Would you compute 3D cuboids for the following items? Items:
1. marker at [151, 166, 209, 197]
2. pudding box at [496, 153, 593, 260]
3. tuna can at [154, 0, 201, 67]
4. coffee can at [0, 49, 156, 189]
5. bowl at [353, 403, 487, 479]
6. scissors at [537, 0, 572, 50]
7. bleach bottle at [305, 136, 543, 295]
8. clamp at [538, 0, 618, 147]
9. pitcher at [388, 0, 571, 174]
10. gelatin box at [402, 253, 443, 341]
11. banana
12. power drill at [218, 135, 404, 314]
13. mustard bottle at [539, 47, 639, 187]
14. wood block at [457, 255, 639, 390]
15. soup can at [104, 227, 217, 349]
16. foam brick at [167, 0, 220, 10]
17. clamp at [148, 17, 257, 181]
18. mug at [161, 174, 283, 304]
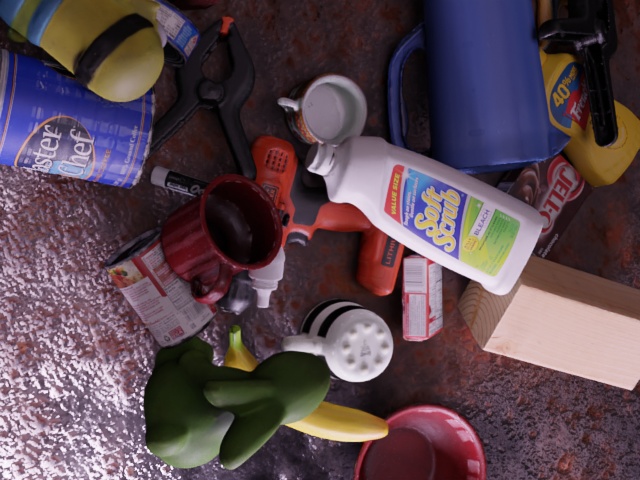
[{"bbox_3d":[-0.108,-0.047,1.048,0.121,0.020,0.020,17,85,11],"label":"marker"},{"bbox_3d":[0.246,-0.045,1.215,0.090,0.039,0.113,40,79,-20],"label":"pudding box"},{"bbox_3d":[-0.157,-0.202,1.017,0.086,0.086,0.033,33,79,-21],"label":"tuna can"},{"bbox_3d":[-0.233,-0.109,0.981,0.140,0.103,0.103,11,89,-23],"label":"coffee can"},{"bbox_3d":[0.099,0.253,1.162,0.161,0.055,0.162,-1,93,-22],"label":"bowl"},{"bbox_3d":[0.270,-0.312,1.223,0.096,0.016,0.202,8,90,-24],"label":"scissors"},{"bbox_3d":[0.098,-0.033,1.077,0.250,0.068,0.103,21,102,-20],"label":"bleach bottle"},{"bbox_3d":[0.291,-0.227,1.168,0.164,0.036,0.210,48,43,-36],"label":"clamp"},{"bbox_3d":[0.162,-0.191,1.135,0.149,0.145,0.243,-8,92,-34],"label":"pitcher"},{"bbox_3d":[0.110,0.060,1.149,0.030,0.073,0.089,1,95,18],"label":"gelatin box"},{"bbox_3d":[-0.026,0.164,1.098,0.197,0.070,0.037,32,44,-10],"label":"banana"},{"bbox_3d":[-0.007,0.001,1.105,0.187,0.057,0.184,15,90,-23],"label":"power drill"},{"bbox_3d":[0.283,-0.155,1.214,0.191,0.058,0.096,41,70,-18],"label":"mustard bottle"},{"bbox_3d":[0.272,0.087,1.192,0.205,0.090,0.091,16,115,-22],"label":"wood block"},{"bbox_3d":[-0.154,0.047,1.041,0.068,0.069,0.102,-37,106,-16],"label":"soup can"},{"bbox_3d":[-0.127,-0.254,1.031,0.051,0.078,0.053,-7,95,-20],"label":"foam brick"},{"bbox_3d":[-0.119,-0.138,1.054,0.120,0.039,0.171,5,76,-14],"label":"clamp"},{"bbox_3d":[-0.096,0.006,0.997,0.093,0.082,0.117,23,58,-33],"label":"mug"}]
